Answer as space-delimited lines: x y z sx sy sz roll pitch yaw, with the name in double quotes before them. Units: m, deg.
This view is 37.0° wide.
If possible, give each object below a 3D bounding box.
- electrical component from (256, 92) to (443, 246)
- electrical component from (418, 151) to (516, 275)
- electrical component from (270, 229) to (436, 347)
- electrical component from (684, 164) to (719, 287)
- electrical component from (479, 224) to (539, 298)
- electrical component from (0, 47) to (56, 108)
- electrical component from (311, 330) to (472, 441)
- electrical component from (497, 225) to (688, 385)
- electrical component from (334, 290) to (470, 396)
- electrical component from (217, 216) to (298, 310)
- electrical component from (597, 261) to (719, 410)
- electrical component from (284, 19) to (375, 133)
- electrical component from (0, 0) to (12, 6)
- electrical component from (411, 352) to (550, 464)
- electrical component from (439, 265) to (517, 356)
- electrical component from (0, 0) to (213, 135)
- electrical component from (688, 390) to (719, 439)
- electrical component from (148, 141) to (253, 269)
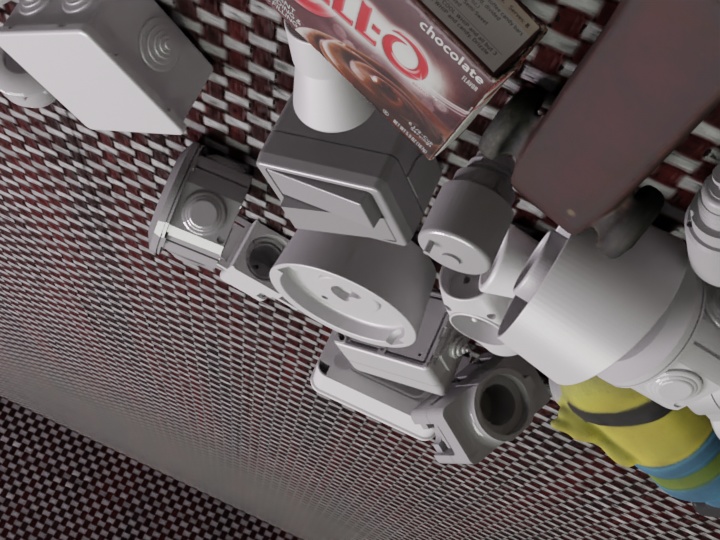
"electrical component" -0.012 -0.056 0.607 0.096 0.061 0.061 15 157 27
"electrical component" 0.060 -0.034 0.551 0.040 0.078 0.040 23 160 9
"electrical component" 0.000 0.000 0.731 0.108 0.060 0.108 22 159 9
"electrical component" 0.172 -0.023 0.501 0.040 0.040 0.078 15 157 27
"electrical component" 0.109 0.004 0.643 0.065 0.044 0.044 22 160 -4
"electrical component" -0.214 -0.126 0.701 0.048 0.048 0.062 25 167 2
"electrical component" 0.025 0.081 0.875 0.113 0.078 0.057 25 158 3
"electrical component" 0.119 0.011 0.569 0.064 0.099 0.099 32 160 2
"electrical component" 0.041 0.052 0.808 0.096 0.061 0.061 14 157 28
"electrical component" -0.078 -0.004 0.840 0.081 0.042 0.064 31 161 -13
"electrical component" 0.167 0.033 0.591 0.051 0.080 0.080 29 160 -23
"electrical component" -0.016 -0.104 0.526 0.044 0.044 0.065 19 154 17
"electrical component" -0.192 -0.167 0.524 0.080 0.080 0.051 16 152 24
"electrical component" 0.094 0.103 0.818 0.050 0.089 0.056 59 152 -7
"electrical component" 0.100 0.023 0.693 0.079 0.044 0.077 10 155 35
"electrical component" -0.144 -0.124 0.614 0.100 0.048 0.099 9 154 38
"electrical component" 0.251 0.077 0.637 0.074 0.052 0.138 -11 140 41
"electrical component" -0.108 -0.042 0.730 0.051 0.080 0.080 22 160 -7
